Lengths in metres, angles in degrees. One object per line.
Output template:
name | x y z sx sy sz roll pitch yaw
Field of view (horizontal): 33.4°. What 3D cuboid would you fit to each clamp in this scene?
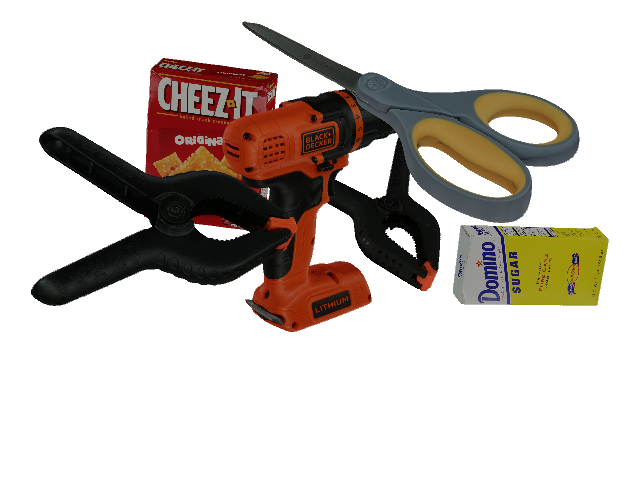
clamp | -0.103 -0.020 0.682 0.171 0.120 0.039 -2 -20 -24
clamp | 0.059 -0.032 1.159 0.164 0.210 0.036 -10 -36 -19

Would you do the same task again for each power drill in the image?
power drill | 0.004 -0.030 0.884 0.184 0.188 0.057 -17 27 -34

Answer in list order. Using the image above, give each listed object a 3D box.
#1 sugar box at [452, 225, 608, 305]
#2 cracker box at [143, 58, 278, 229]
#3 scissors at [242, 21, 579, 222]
sugar box | 0.255 0.031 1.305 0.176 0.093 0.048 -1 21 -10
cracker box | -0.151 -0.128 1.455 0.164 0.214 0.072 8 23 5
scissors | 0.049 -0.077 0.544 0.096 0.016 0.202 -22 47 -22
